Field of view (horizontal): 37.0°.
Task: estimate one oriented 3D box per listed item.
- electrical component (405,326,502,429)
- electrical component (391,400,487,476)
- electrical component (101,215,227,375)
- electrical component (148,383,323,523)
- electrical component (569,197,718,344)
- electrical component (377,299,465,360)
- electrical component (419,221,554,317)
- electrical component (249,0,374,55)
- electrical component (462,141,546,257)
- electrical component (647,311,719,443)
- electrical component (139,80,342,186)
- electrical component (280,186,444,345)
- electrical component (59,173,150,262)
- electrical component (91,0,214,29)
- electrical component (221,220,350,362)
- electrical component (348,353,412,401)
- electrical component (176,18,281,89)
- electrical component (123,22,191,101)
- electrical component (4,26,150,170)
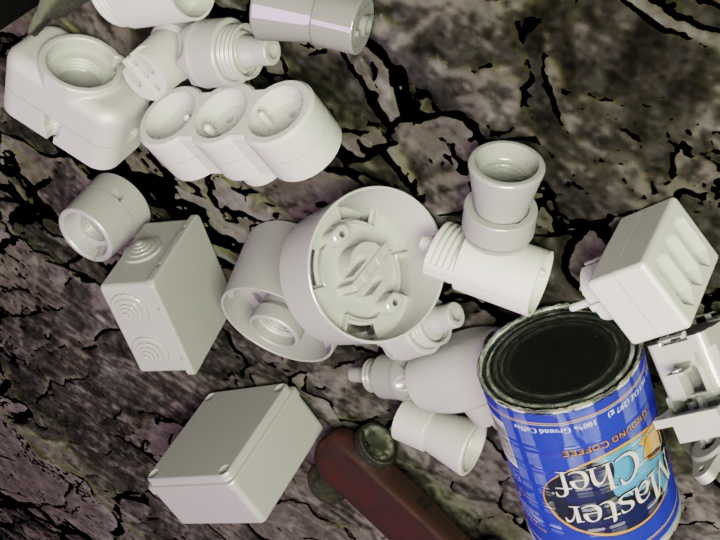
[{"bbox_3d":[0.083,0.083,0.751,0.077,0.043,0.079,-24,111,45],"label":"electrical component"},{"bbox_3d":[0.057,0.122,0.808,0.065,0.044,0.044,20,136,26],"label":"electrical component"},{"bbox_3d":[-0.144,0.019,0.810,0.048,0.099,0.099,-4,126,21],"label":"electrical component"},{"bbox_3d":[-0.104,0.153,0.897,0.109,0.108,0.056,-12,122,41],"label":"electrical component"},{"bbox_3d":[0.153,0.006,0.615,0.077,0.065,0.047,-25,110,46],"label":"electrical component"},{"bbox_3d":[0.043,0.037,0.737,0.062,0.043,0.043,-19,114,43],"label":"electrical component"},{"bbox_3d":[0.076,-0.005,0.676,0.081,0.043,0.043,21,136,19],"label":"electrical component"},{"bbox_3d":[-0.025,-0.147,0.619,0.065,0.044,0.044,17,135,15],"label":"electrical component"},{"bbox_3d":[0.084,-0.042,0.635,0.045,0.045,0.055,20,137,19],"label":"electrical component"},{"bbox_3d":[0.203,0.061,0.629,0.042,0.081,0.063,-22,90,44],"label":"electrical component"},{"bbox_3d":[-0.071,-0.080,0.705,0.138,0.052,0.073,3,151,33],"label":"electrical component"},{"bbox_3d":[0.000,0.000,0.696,0.064,0.099,0.099,-16,117,49],"label":"electrical component"},{"bbox_3d":[-0.199,-0.039,0.832,0.055,0.047,0.055,19,136,20],"label":"electrical component"},{"bbox_3d":[-0.135,-0.173,0.669,0.081,0.043,0.043,2,128,34],"label":"electrical component"},{"bbox_3d":[-0.051,0.020,0.790,0.099,0.064,0.099,19,148,12],"label":"electrical component"},{"bbox_3d":[0.018,0.079,0.799,0.061,0.035,0.035,-2,126,38],"label":"electrical component"},{"bbox_3d":[-0.079,-0.134,0.665,0.062,0.043,0.043,5,129,31],"label":"electrical component"},{"bbox_3d":[-0.126,-0.136,0.694,0.040,0.046,0.040,19,136,20],"label":"electrical component"},{"bbox_3d":[-0.197,-0.123,0.750,0.095,0.053,0.059,33,139,5],"label":"electrical component"}]
